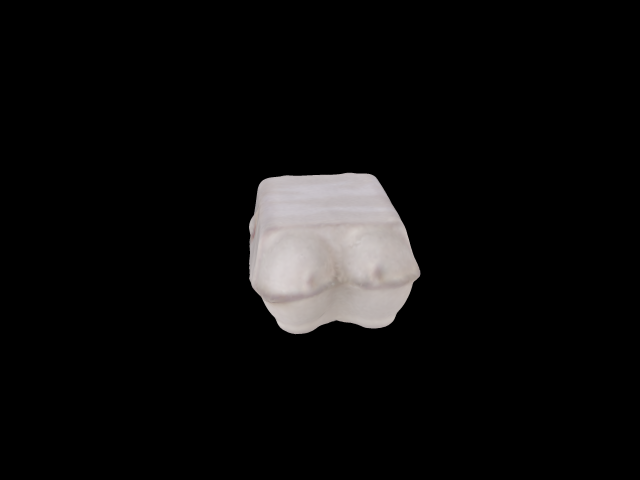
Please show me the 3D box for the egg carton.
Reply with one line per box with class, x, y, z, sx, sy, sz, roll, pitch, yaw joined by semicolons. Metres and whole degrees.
egg carton;0.004;0.001;0.400;0.107;0.069;0.150;-3;26;-6
